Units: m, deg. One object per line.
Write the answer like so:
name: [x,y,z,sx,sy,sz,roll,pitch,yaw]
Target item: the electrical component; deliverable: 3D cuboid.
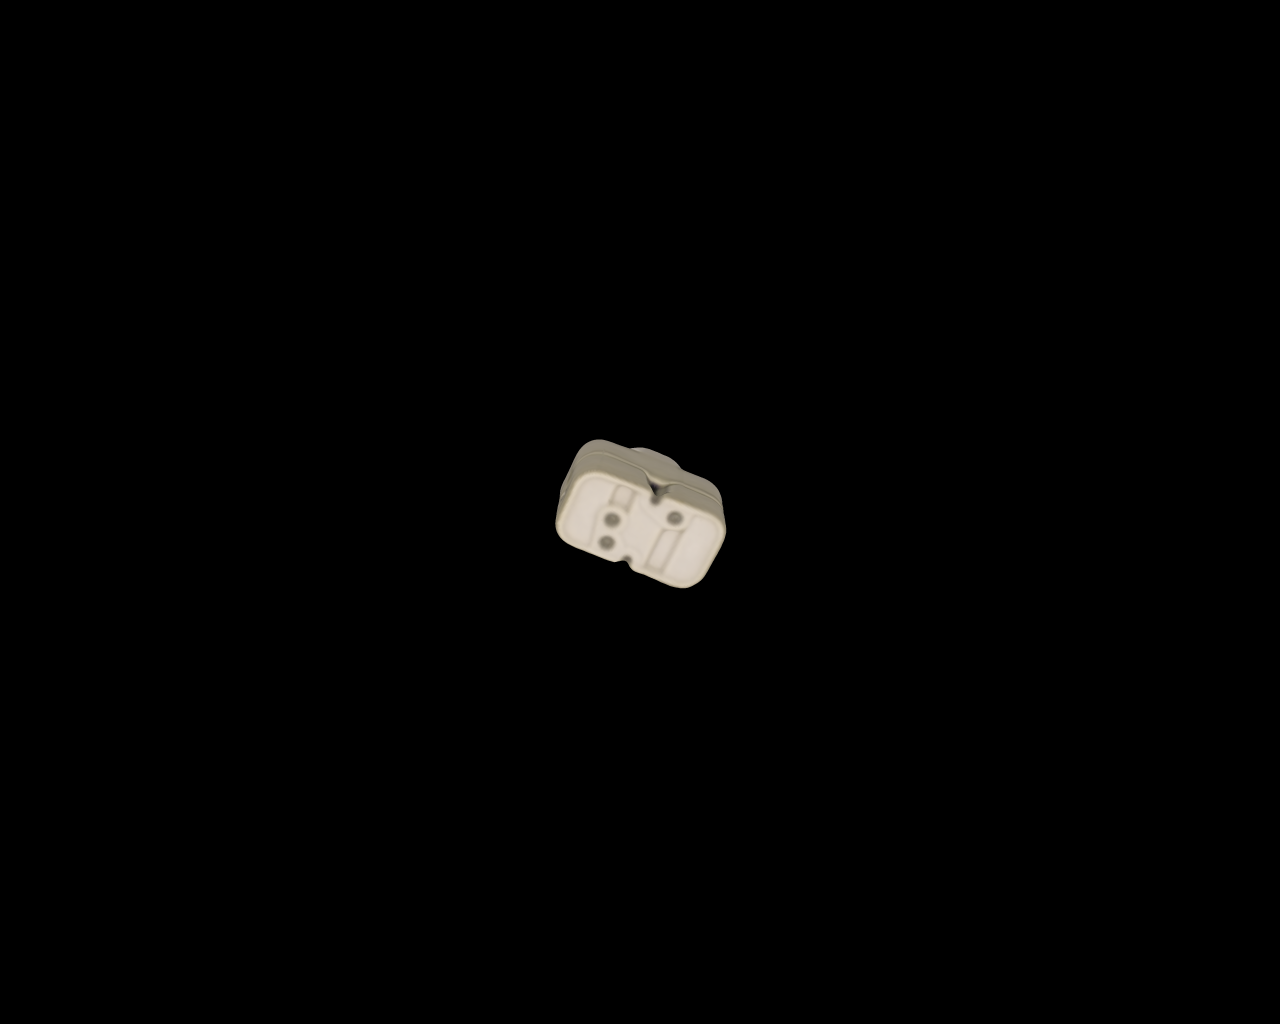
electrical component: [0.001,-0.003,0.650,0.095,0.053,0.059,21,25,-10]
